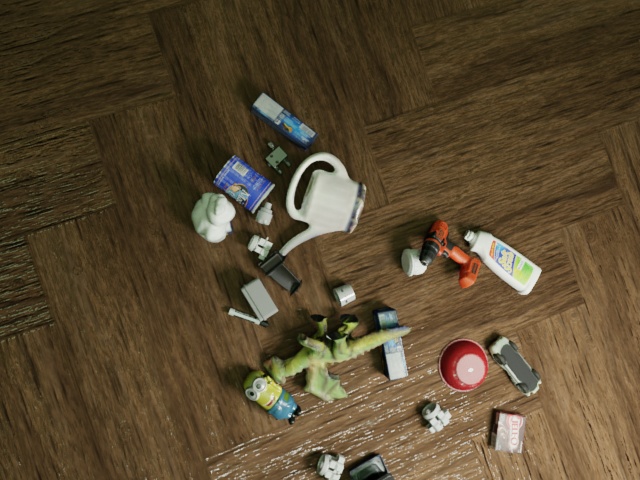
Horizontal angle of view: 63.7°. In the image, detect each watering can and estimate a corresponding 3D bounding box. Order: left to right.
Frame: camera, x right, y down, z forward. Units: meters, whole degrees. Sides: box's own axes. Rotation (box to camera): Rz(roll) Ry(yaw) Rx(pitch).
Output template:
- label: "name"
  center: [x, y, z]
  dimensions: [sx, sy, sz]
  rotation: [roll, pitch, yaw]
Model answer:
- label: "watering can"
  center: [0.005, -0.075, 1.484]
  dimensions: [0.224, 0.105, 0.345]
  rotation: [16, 98, -8]

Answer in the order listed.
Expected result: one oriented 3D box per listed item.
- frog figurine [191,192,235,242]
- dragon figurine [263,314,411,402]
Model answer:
- label: "frog figurine"
  center: [-0.291, -0.062, 1.401]
  dimensions: [0.123, 0.159, 0.138]
  rotation: [-1, 88, -8]
- label: "dragon figurine"
  center: [0.045, 0.345, 1.463]
  dimensions: [0.410, 0.124, 0.239]
  rotation: [3, 110, -3]
